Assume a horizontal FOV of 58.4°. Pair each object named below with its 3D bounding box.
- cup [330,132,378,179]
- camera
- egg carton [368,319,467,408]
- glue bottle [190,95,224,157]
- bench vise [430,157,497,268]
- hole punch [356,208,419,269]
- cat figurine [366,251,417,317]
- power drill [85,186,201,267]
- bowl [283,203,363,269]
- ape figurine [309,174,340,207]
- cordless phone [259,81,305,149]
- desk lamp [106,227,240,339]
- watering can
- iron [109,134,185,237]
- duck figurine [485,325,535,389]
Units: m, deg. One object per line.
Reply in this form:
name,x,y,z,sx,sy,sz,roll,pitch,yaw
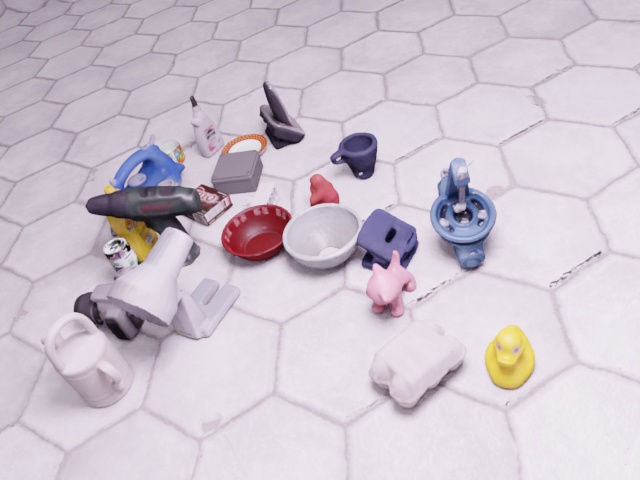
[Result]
cup,0.084,-0.185,1.340,0.118,0.095,0.091,-26,43,-9
camera,-0.431,0.122,1.183,0.136,0.101,0.143,-1,45,17
egg carton,0.158,0.199,0.937,0.150,0.069,0.107,-36,46,-19
glue bottle,-0.316,-0.311,1.542,0.037,0.173,0.078,13,51,29
bench vise,0.250,-0.081,1.086,0.121,0.220,0.207,-24,43,-7
hole punch,0.136,0.000,1.134,0.100,0.091,0.109,12,50,28
cat figurine,0.124,0.077,1.038,0.067,0.118,0.128,8,48,25
power drill,-0.355,-0.031,1.238,0.229,0.209,0.075,-14,43,4
bowl,0.011,0.004,1.182,0.167,0.075,0.167,-9,43,9
ape figurine,0.002,-0.112,1.293,0.075,0.092,0.078,24,57,36
cordless phone,-0.116,-0.350,1.509,0.094,0.185,0.147,-27,43,-10
desk lamp,-0.274,0.094,1.078,0.117,0.214,0.203,12,50,28
watering can,-0.428,0.207,1.024,0.172,0.194,0.101,-3,45,16
iron,-0.462,-0.143,1.438,0.118,0.142,0.259,13,50,29
duck figurine,0.300,0.170,0.908,0.077,0.086,0.105,7,48,24
